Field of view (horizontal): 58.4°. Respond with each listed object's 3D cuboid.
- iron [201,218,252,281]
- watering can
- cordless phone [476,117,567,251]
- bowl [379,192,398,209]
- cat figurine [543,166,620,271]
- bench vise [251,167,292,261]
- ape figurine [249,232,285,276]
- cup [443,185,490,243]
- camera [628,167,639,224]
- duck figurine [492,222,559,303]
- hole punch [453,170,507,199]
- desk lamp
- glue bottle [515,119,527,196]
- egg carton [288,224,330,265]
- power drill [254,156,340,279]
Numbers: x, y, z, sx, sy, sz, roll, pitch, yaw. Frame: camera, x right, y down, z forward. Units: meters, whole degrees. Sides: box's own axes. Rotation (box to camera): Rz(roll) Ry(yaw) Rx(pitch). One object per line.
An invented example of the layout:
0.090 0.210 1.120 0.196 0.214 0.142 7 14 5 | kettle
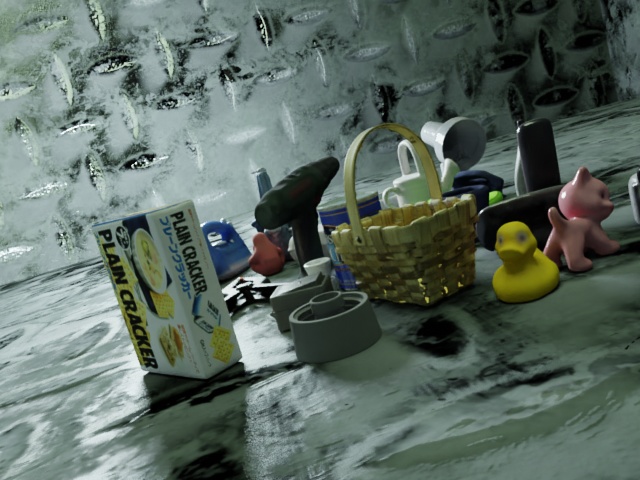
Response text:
-0.241 0.014 1.357 0.118 0.141 0.259 -12 10 22 | iron
0.216 -0.123 1.232 0.173 0.194 0.100 -22 11 -33 | watering can
0.298 -0.079 0.857 0.147 0.185 0.094 -16 9 -1 | cordless phone
0.157 -0.074 1.412 0.167 0.075 0.167 -16 9 3 | bowl
0.332 -0.033 0.738 0.128 0.118 0.067 -22 11 -34 | cat figurine
-0.100 -0.066 1.350 0.122 0.220 0.207 -19 10 -17 | bench vise
-0.118 0.027 1.225 0.078 0.092 0.076 -18 10 -9 | ape figurine
0.251 -0.037 0.969 0.091 0.095 0.118 -15 9 9 | cup
0.507 -0.078 0.759 0.137 0.101 0.143 -17 9 -7 | camera
0.240 0.018 0.688 0.077 0.086 0.105 -9 11 35 | duck figurine
0.354 -0.121 1.304 0.108 0.091 0.101 -7 13 44 | hole punch
0.317 -0.190 1.392 0.118 0.214 0.203 -18 10 -13 | desk lamp
0.427 -0.162 1.166 0.078 0.173 0.037 -12 10 20 | glue bottle
0.011 0.004 1.213 0.150 0.069 0.107 -10 11 32 | egg carton
-0.016 -0.033 1.048 0.075 0.208 0.230 -8 12 40 | power drill
